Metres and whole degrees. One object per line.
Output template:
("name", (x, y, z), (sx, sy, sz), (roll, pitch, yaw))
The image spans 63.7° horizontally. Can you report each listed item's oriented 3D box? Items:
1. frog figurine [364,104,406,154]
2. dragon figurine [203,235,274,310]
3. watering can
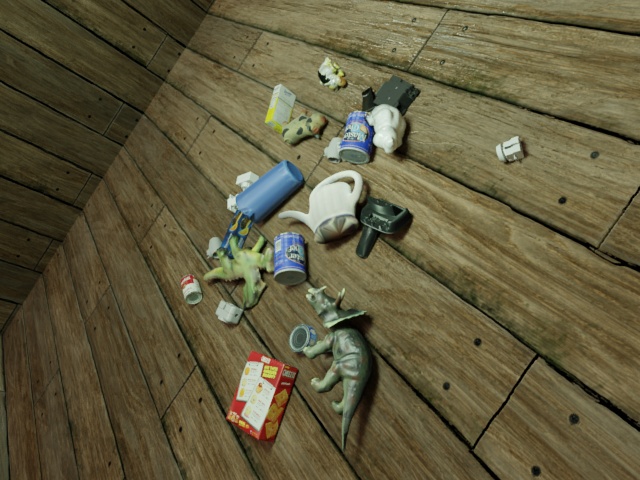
("frog figurine", (0.209, -0.336, 1.559), (0.122, 0.135, 0.162), (-21, 27, 2))
("dragon figurine", (-0.279, 0.128, 1.816), (0.404, 0.121, 0.248), (-41, 51, 33))
("watering can", (0.005, -0.083, 1.641), (0.343, 0.103, 0.230), (-31, 48, 29))
